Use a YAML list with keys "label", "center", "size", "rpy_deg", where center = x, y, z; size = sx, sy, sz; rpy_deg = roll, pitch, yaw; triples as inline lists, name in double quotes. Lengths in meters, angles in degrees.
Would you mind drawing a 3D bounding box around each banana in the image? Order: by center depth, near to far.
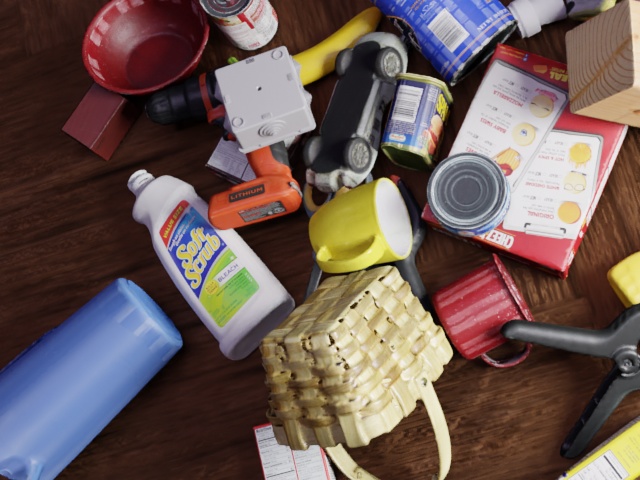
- label: "banana"
  center: [-0.016, -0.219, 1.267]
  size: [0.198, 0.037, 0.069]
  rpy_deg: [-16, 75, 10]

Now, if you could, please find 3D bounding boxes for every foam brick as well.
- label: "foam brick"
  center: [-0.268, -0.147, 1.308]
  size: [0.051, 0.053, 0.078]
  rpy_deg: [34, 87, 19]

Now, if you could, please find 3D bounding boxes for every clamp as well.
- label: "clamp"
  center: [0.295, 0.111, 1.065]
  size: [0.210, 0.036, 0.164]
  rpy_deg: [-31, 104, 15]
- label: "clamp"
  center: [0.084, 0.015, 1.186]
  size: [0.120, 0.039, 0.171]
  rpy_deg: [14, 82, 20]

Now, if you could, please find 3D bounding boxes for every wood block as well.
- label: "wood block"
  center: [0.358, -0.164, 1.070]
  size: [0.205, 0.091, 0.090]
  rpy_deg: [7, 75, -27]

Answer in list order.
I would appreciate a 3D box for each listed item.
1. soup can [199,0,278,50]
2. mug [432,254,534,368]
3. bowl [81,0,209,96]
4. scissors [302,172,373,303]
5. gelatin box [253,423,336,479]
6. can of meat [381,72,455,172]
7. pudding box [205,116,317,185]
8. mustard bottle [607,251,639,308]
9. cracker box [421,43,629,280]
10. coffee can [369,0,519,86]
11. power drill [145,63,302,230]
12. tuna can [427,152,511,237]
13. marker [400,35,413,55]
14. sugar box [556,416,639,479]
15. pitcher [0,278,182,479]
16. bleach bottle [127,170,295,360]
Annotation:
- label: "soup can"
  center: [-0.095, -0.274, 1.266]
  size: [0.068, 0.102, 0.068]
  rpy_deg: [-3, 77, 14]
- label: "mug"
  center: [0.177, 0.084, 1.128]
  size: [0.081, 0.093, 0.117]
  rpy_deg: [-30, 104, 11]
- label: "bowl"
  center: [-0.205, -0.232, 1.300]
  size: [0.162, 0.055, 0.162]
  rpy_deg: [-6, 63, 11]
- label: "scissors"
  center: [-0.008, 0.001, 1.218]
  size: [0.096, 0.016, 0.202]
  rpy_deg: [31, 92, 37]
- label: "gelatin box"
  center: [-0.027, 0.239, 1.170]
  size: [0.073, 0.030, 0.089]
  rpy_deg: [-17, 73, 11]
- label: "can of meat"
  center: [0.107, -0.128, 1.182]
  size: [0.057, 0.102, 0.084]
  rpy_deg: [13, 83, 18]
- label: "pudding box"
  center: [-0.069, -0.114, 1.257]
  size: [0.090, 0.039, 0.113]
  rpy_deg: [25, 82, 21]
- label: "mustard bottle"
  center: [0.400, 0.019, 1.094]
  size: [0.191, 0.058, 0.096]
  rpy_deg: [-35, 80, 4]
- label: "cracker box"
  center: [0.229, -0.086, 1.156]
  size: [0.164, 0.072, 0.213]
  rpy_deg: [22, 85, 19]
- label: "coffee can"
  center: [0.136, -0.257, 1.188]
  size: [0.103, 0.103, 0.140]
  rpy_deg: [-42, 84, 2]
- label: "power drill"
  center: [-0.102, -0.110, 1.210]
  size: [0.184, 0.057, 0.187]
  rpy_deg: [-15, 70, 10]
- label: "tuna can"
  center: [0.155, -0.048, 1.113]
  size: [0.086, 0.033, 0.086]
  rpy_deg: [-3, 78, 16]
- label: "marker"
  center: [0.114, -0.256, 1.251]
  size: [0.020, 0.020, 0.121]
  rpy_deg: [26, 85, 18]
- label: "sugar box"
  center: [0.275, 0.235, 1.059]
  size: [0.176, 0.093, 0.048]
  rpy_deg: [-40, 73, 4]
- label: "pitcher"
  center: [-0.281, 0.154, 1.212]
  size: [0.243, 0.145, 0.149]
  rpy_deg: [-43, 83, -2]
- label: "bleach bottle"
  center: [-0.144, 0.016, 1.235]
  size: [0.102, 0.068, 0.251]
  rpy_deg: [-44, 69, 0]
